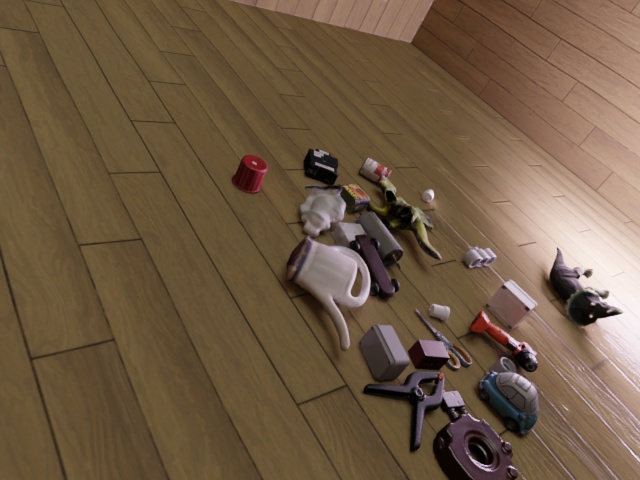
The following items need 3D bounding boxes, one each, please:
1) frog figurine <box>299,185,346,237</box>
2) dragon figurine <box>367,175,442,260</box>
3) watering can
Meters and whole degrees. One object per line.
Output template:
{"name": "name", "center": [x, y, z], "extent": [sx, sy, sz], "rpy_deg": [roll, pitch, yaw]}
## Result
{"name": "frog figurine", "center": [0.005, -0.078, 1.541], "extent": [0.137, 0.162, 0.121], "rpy_deg": [10, -18, -7]}
{"name": "dragon figurine", "center": [0.314, -0.077, 1.747], "extent": [0.243, 0.120, 0.417], "rpy_deg": [-2, 46, -49]}
{"name": "watering can", "center": [0.017, 0.109, 1.285], "extent": [0.224, 0.102, 0.355], "rpy_deg": [25, 34, -3]}
